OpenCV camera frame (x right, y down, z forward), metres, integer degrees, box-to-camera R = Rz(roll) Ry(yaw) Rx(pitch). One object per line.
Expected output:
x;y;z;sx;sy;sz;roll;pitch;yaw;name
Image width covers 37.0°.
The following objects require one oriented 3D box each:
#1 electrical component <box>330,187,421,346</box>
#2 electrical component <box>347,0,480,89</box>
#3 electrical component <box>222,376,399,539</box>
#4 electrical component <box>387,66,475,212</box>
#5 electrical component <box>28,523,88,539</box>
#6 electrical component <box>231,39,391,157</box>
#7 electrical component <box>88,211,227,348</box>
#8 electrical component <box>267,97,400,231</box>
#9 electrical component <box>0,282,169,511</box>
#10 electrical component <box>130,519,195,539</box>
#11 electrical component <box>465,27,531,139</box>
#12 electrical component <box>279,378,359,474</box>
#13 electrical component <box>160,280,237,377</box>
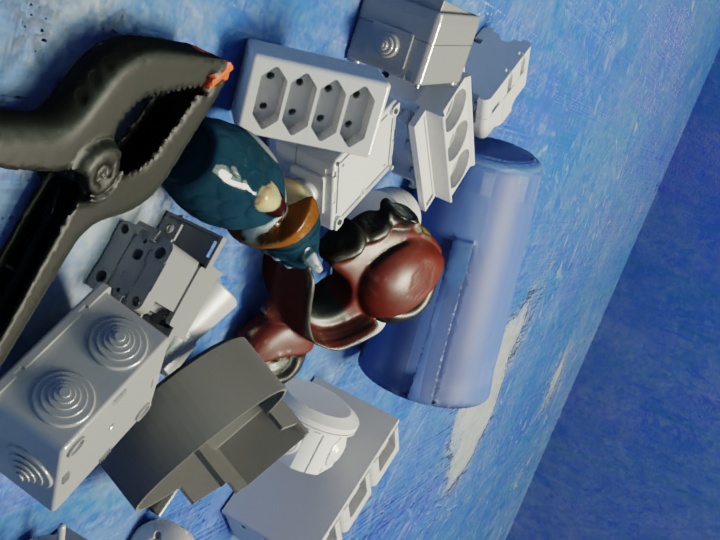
0.000;0.000;0.888;0.074;0.052;0.138;-21;133;-63;electrical component
0.038;-0.170;0.768;0.096;0.062;0.061;-23;135;-62;electrical component
-0.040;0.184;0.952;0.150;0.089;0.061;-54;158;-28;electrical component
0.054;-0.115;0.873;0.078;0.063;0.121;-57;159;-21;electrical component
-0.186;0.183;0.637;0.083;0.047;0.075;-36;145;-54;electrical component
-0.033;-0.109;0.653;0.075;0.083;0.047;-113;-144;-62;electrical component
-0.117;0.005;0.610;0.081;0.042;0.064;-63;157;-8;electrical component
-0.024;-0.077;0.721;0.096;0.061;0.061;-49;156;-38;electrical component
-0.148;0.069;0.561;0.099;0.048;0.099;-50;173;-36;electrical component
-0.140;0.208;0.791;0.048;0.048;0.062;-62;167;-9;electrical component
0.114;-0.168;0.983;0.089;0.050;0.055;-53;157;-31;electrical component
-0.045;0.126;0.885;0.051;0.080;0.080;-63;161;12;electrical component
-0.112;0.033;0.658;0.065;0.044;0.044;-54;158;-17;electrical component
